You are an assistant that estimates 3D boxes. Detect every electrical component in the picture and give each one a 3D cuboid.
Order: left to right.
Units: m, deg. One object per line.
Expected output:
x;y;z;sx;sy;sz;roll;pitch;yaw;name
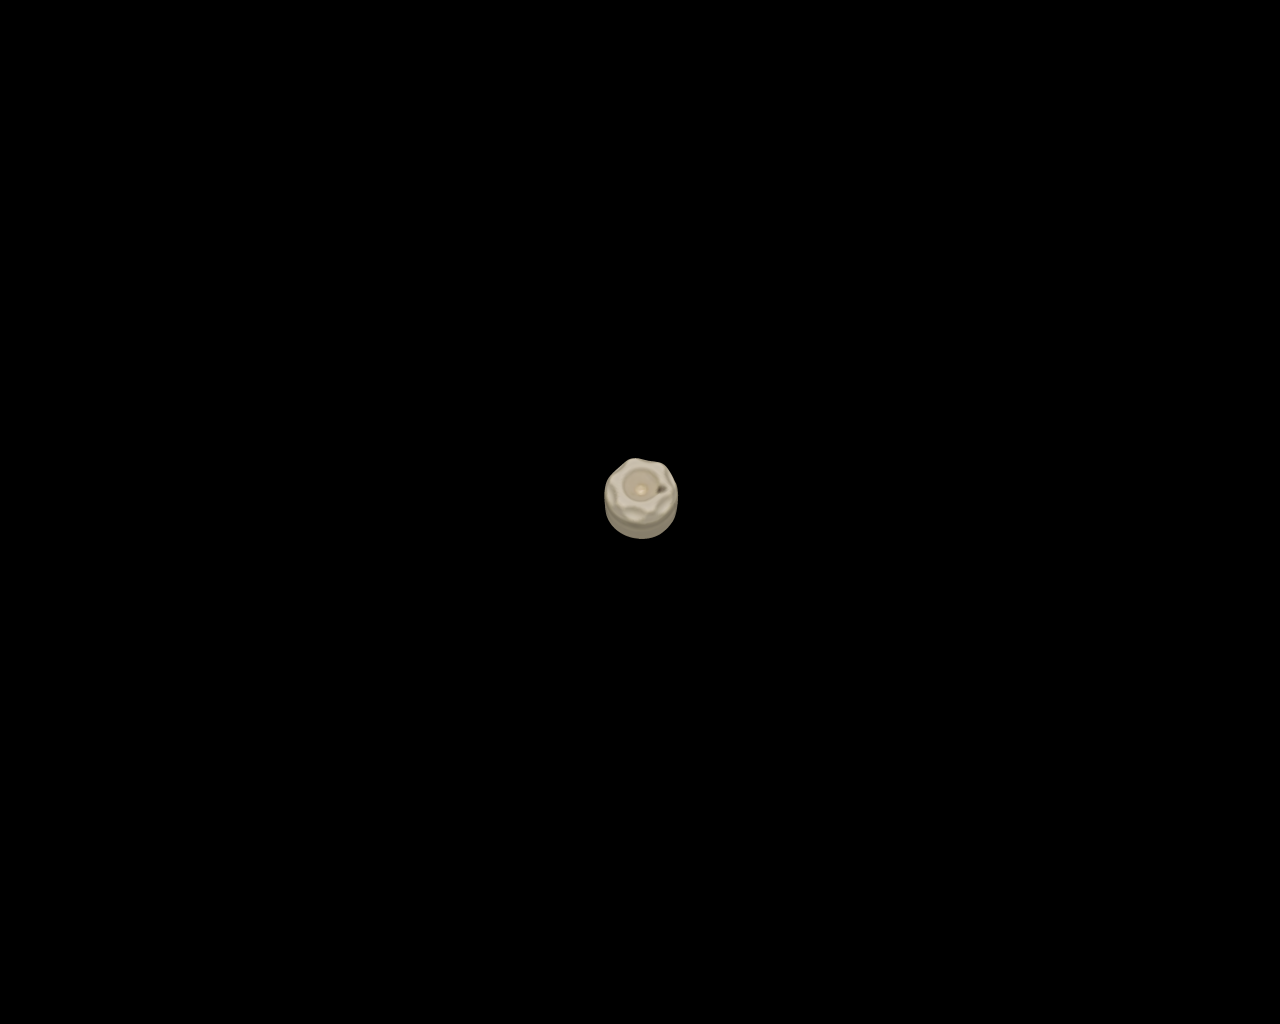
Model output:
0.001;-0.003;0.650;0.043;0.043;0.062;0;-27;0;electrical component
